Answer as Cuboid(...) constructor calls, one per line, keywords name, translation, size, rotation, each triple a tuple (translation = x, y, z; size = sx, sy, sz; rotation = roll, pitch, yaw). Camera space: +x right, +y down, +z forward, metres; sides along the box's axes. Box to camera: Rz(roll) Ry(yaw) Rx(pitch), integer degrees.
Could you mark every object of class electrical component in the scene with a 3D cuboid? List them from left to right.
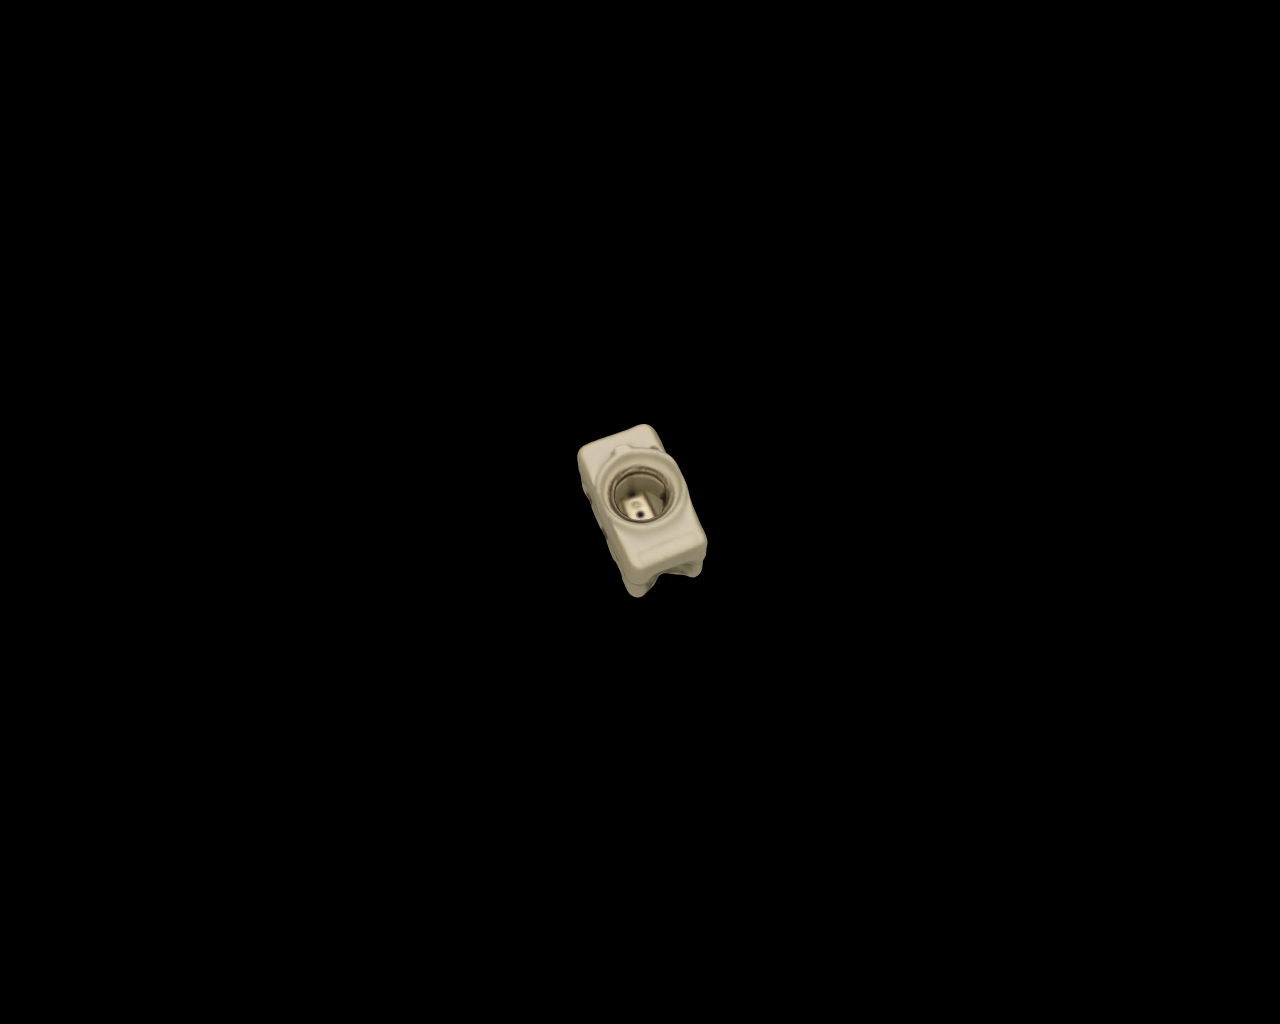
Cuboid(name="electrical component", translation=(0.001, -0.003, 0.650), size=(0.050, 0.089, 0.055), rotation=(-20, -24, -9))
